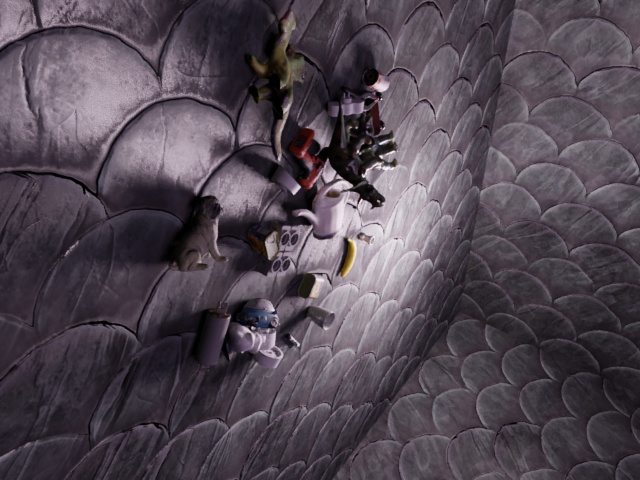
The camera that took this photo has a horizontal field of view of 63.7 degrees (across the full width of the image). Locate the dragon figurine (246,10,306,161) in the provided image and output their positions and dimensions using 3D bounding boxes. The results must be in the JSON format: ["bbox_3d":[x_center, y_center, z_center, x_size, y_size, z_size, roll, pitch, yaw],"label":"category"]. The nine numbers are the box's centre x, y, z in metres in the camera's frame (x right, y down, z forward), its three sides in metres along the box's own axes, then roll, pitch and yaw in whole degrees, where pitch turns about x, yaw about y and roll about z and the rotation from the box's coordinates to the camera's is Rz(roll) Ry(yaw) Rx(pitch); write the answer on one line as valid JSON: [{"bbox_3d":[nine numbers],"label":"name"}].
[{"bbox_3d":[-0.096,-0.460,1.517,0.123,0.400,0.247,18,43,24],"label":"dragon figurine"}]

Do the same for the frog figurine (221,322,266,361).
[{"bbox_3d":[-0.253,0.329,1.732,0.160,0.123,0.136,-9,-1,-30],"label":"frog figurine"}]

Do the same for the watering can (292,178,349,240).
[{"bbox_3d":[0.006,-0.096,1.903,0.105,0.219,0.353,21,38,29],"label":"watering can"}]
